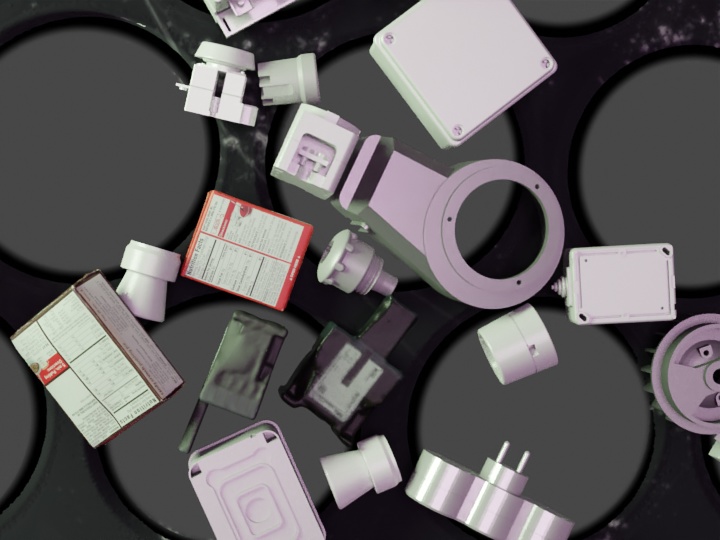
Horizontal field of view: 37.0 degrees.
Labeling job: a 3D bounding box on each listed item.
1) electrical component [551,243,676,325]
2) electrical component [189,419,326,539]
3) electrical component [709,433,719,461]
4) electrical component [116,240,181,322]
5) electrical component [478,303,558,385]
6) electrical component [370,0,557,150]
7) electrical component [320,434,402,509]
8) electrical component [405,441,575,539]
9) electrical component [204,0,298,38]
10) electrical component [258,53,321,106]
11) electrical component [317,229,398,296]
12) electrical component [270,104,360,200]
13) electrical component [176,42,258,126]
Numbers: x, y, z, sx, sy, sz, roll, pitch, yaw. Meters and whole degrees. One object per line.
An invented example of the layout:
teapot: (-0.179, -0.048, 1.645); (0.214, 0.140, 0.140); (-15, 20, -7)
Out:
electrical component: (0.204, 0.011, 0.882); (0.096, 0.061, 0.061); (-3, 91, 2)
electrical component: (-0.081, 0.184, 0.851); (0.078, 0.057, 0.113); (-24, 93, -6)
electrical component: (0.330, 0.154, 0.896); (0.066, 0.055, 0.048); (33, 87, -6)
electrical component: (-0.168, 0.009, 0.846); (0.045, 0.045, 0.055); (17, 88, -6)
electrical component: (0.127, 0.061, 0.875); (0.047, 0.055, 0.055); (-25, 93, -2)
electrical component: (0.082, -0.171, 0.866); (0.109, 0.056, 0.108); (-38, 94, -5)
electrical component: (0.001, 0.161, 0.866); (0.055, 0.045, 0.045); (-21, 93, -6)
electrical component: (0.113, 0.177, 0.874); (0.138, 0.052, 0.073); (27, 87, -6)
electrical component: (-0.071, -0.248, 0.845); (0.121, 0.063, 0.078); (-30, 94, -5)
electrical component: (-0.057, -0.151, 0.860); (0.046, 0.040, 0.040); (-7, 91, -1)
electrical component: (0.000, 0.000, 0.865); (0.062, 0.048, 0.048); (29, 87, -12)
electrical component: (-0.035, -0.092, 0.837); (0.050, 0.089, 0.055); (25, 88, -6)
electrical component: (-0.110, -0.148, 0.852); (0.066, 0.048, 0.055); (13, 97, -6)
